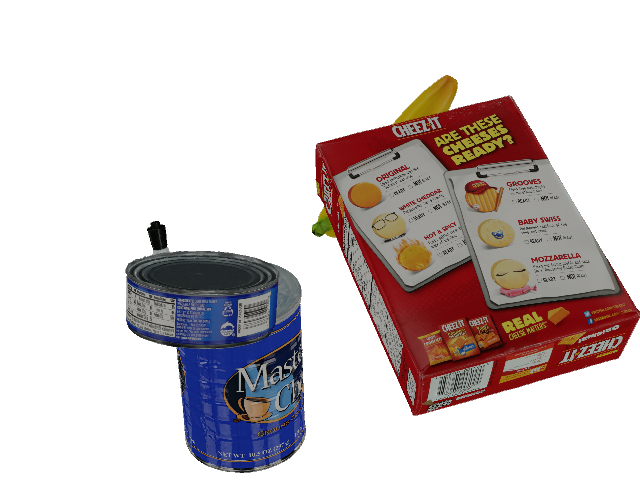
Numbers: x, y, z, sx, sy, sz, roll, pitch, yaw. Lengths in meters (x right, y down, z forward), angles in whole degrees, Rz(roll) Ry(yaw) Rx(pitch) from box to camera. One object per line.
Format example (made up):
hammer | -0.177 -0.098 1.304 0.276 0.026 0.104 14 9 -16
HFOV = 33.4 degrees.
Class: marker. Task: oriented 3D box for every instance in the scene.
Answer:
marker | -0.162 0.038 1.119 0.020 0.121 0.020 -8 18 3

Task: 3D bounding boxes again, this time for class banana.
banana | 0.059 -0.069 0.982 0.037 0.197 0.070 41 -12 -6

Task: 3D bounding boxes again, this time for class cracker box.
cracker box | 0.106 0.007 0.784 0.164 0.214 0.072 -15 -35 -12

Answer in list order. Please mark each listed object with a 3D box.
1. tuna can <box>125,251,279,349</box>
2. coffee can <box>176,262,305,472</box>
tuna can | -0.066 0.032 0.600 0.086 0.034 0.086 3 13 -1
coffee can | -0.065 0.101 0.866 0.103 0.140 0.103 -1 29 0
